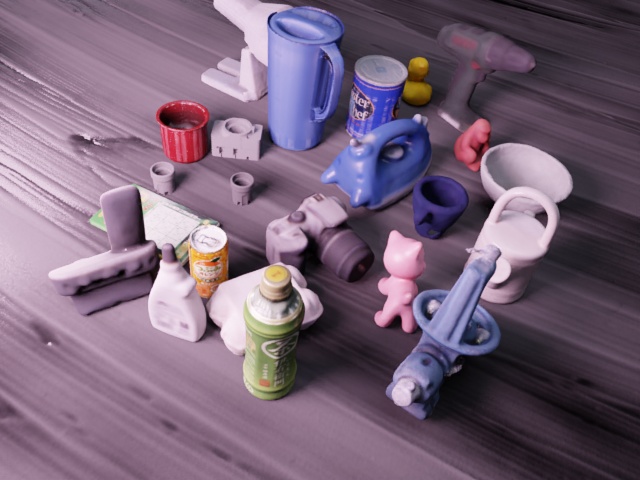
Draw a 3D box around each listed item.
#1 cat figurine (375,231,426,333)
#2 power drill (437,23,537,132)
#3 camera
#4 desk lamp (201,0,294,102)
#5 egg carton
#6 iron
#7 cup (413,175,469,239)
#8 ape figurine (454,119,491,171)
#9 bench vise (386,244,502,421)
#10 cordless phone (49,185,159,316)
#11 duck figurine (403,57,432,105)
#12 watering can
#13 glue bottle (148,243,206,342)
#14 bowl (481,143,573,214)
[{"bbox_3d":[0.124,0.053,0.845,0.067,0.118,0.128,8,47,-1],"label":"cat figurine"},{"bbox_3d":[0.320,-0.331,1.169,0.076,0.208,0.229,-24,55,-27],"label":"power drill"},{"bbox_3d":[0.008,0.003,0.885,0.143,0.101,0.136,-29,57,-30],"label":"camera"},{"bbox_3d":[-0.139,-0.392,1.153,0.203,0.213,0.118,26,49,16],"label":"desk lamp"},{"bbox_3d":[-0.078,0.095,0.808,0.151,0.069,0.107,-20,53,-25],"label":"egg carton"},{"bbox_3d":[0.129,-0.162,1.029,0.259,0.141,0.118,-31,58,-31],"label":"iron"},{"bbox_3d":[0.186,-0.040,0.956,0.091,0.095,0.118,34,51,22],"label":"cup"},{"bbox_3d":[0.306,-0.194,1.120,0.078,0.092,0.076,-20,53,-24],"label":"ape figurine"},{"bbox_3d":[0.170,0.120,0.719,0.121,0.220,0.207,18,47,8],"label":"bench vise"},{"bbox_3d":[-0.299,0.004,0.780,0.148,0.185,0.094,-23,55,-27],"label":"cordless phone"},{"bbox_3d":[0.215,-0.357,1.261,0.077,0.086,0.104,-1,47,-9],"label":"duck figurine"},{"bbox_3d":[0.291,0.006,0.861,0.101,0.194,0.173,12,47,3],"label":"watering can"},{"bbox_3d":[-0.189,0.065,0.748,0.078,0.173,0.037,19,48,10],"label":"glue bottle"},{"bbox_3d":[0.368,-0.100,1.053,0.167,0.075,0.167,4,47,-4],"label":"bowl"}]
